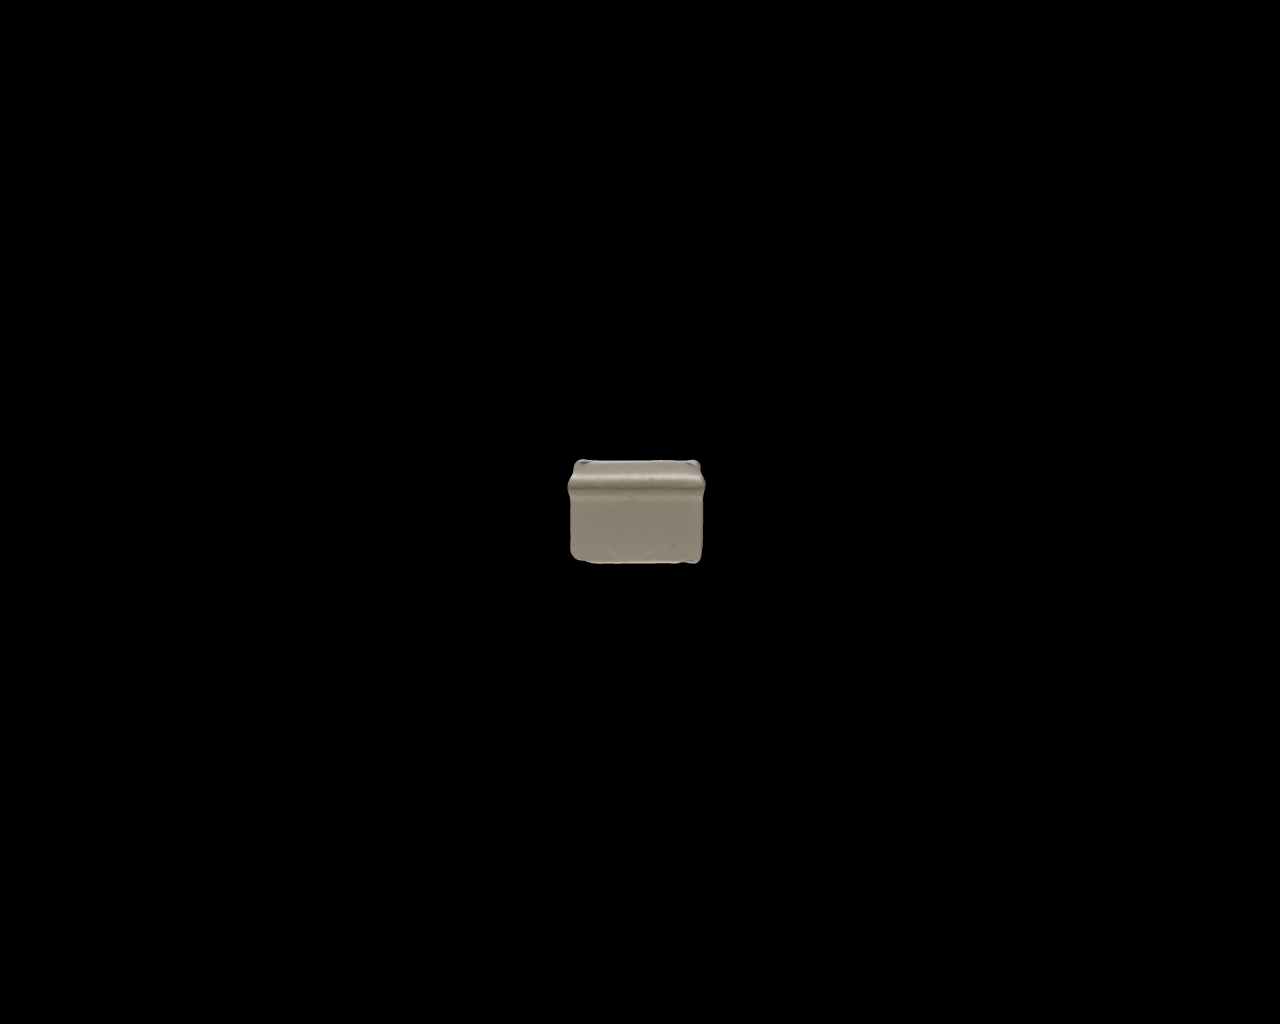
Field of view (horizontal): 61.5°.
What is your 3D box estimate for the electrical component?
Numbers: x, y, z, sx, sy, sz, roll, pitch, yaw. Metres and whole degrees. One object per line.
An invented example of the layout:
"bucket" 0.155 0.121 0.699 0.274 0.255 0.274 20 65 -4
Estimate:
"electrical component" 0.001 -0.003 0.650 0.078 0.057 0.113 0 2 4
